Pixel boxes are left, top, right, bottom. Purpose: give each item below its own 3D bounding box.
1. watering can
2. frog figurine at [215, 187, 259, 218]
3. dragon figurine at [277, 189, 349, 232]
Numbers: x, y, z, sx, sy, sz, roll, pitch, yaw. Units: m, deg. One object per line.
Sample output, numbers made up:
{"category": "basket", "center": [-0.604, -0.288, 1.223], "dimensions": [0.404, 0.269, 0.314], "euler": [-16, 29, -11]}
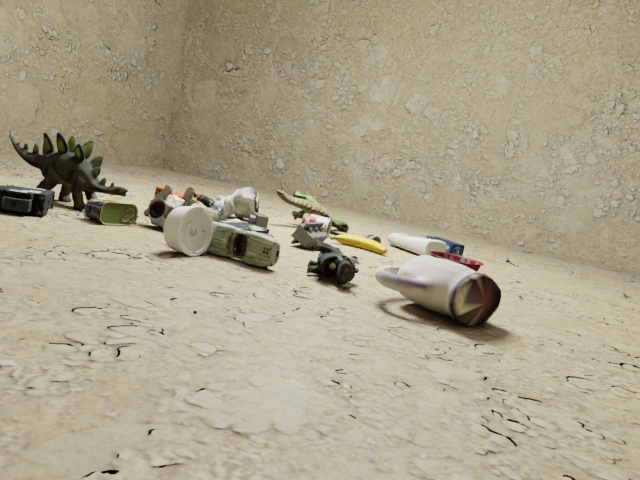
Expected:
{"category": "watering can", "center": [0.270, 0.093, 1.060], "dimensions": [0.347, 0.103, 0.226], "euler": [5, 10, -43]}
{"category": "frog figurine", "center": [-0.304, -0.132, 1.882], "dimensions": [0.159, 0.125, 0.134], "euler": [2, -26, -5]}
{"category": "dragon figurine", "center": [0.006, -0.101, 2.005], "dimensions": [0.244, 0.122, 0.408], "euler": [21, 0, 24]}
